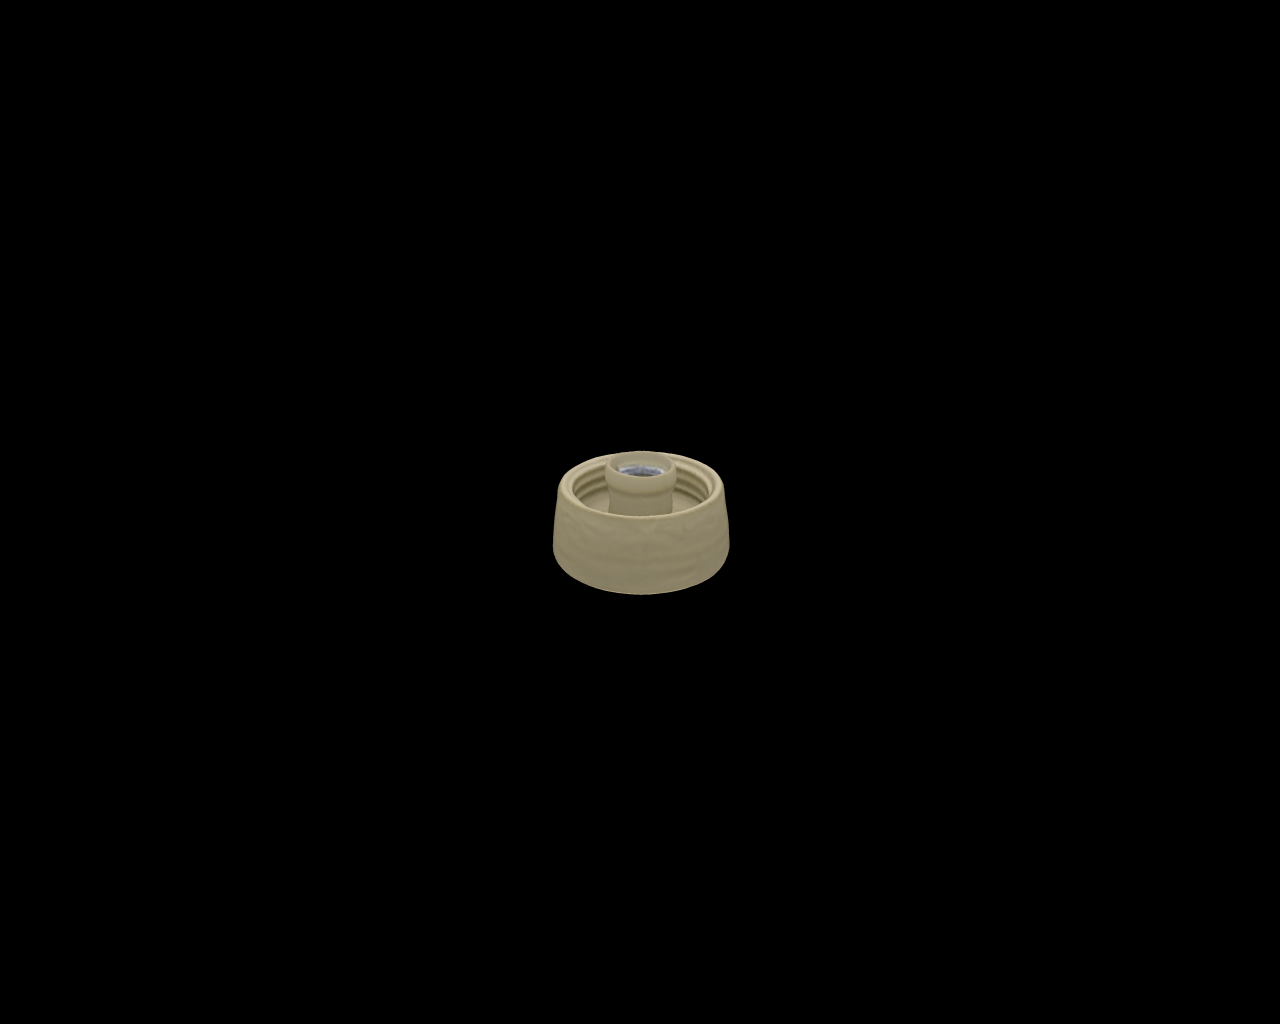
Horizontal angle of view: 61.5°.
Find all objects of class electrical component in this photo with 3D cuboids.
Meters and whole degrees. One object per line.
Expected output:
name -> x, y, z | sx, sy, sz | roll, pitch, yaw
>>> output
electrical component -> 0.001, -0.003, 0.650 | 0.108, 0.060, 0.108 | 0, 26, 0
